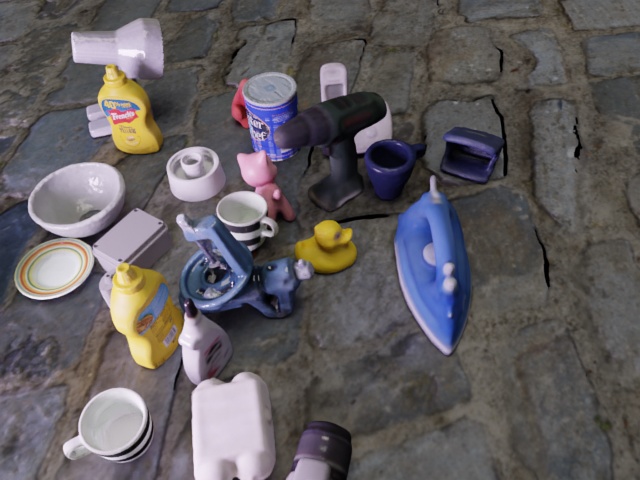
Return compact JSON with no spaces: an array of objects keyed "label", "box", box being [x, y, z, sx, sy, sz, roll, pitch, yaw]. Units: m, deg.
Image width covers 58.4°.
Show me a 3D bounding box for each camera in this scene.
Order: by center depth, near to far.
[{"label":"camera","box":[0.012,0.295,0.694,0.143,0.101,0.137,9,51,11]}]

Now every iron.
[{"label":"iron","box":[0.185,0.030,0.880,0.118,0.141,0.258,-4,50,0]}]

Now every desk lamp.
[{"label":"desk lamp","box":[-0.405,-0.339,1.176,0.203,0.214,0.117,-17,51,-11]}]

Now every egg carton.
[{"label":"egg carton","box":[-0.115,0.250,0.759,0.107,0.069,0.150,-10,50,-5]}]

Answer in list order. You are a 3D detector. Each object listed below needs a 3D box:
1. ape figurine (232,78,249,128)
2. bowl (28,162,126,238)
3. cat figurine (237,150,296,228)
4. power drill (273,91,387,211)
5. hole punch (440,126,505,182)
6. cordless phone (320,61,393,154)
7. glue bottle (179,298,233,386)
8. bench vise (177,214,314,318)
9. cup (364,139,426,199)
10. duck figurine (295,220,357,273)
[{"label":"ape figurine","box":[-0.151,-0.295,1.204,0.078,0.092,0.076,-12,50,-7]},{"label":"bowl","box":[-0.427,-0.060,1.034,0.167,0.075,0.167,-2,50,2]},{"label":"cat figurine","box":[-0.098,-0.104,1.024,0.067,0.118,0.127,-24,53,-16]},{"label":"power drill","box":[0.022,-0.156,1.001,0.230,0.209,0.075,-36,57,-24]},{"label":"hole punch","box":[0.287,-0.179,1.083,0.108,0.091,0.101,20,54,19]},{"label":"cordless phone","box":[0.066,-0.257,1.099,0.147,0.185,0.094,-9,50,-4]},{"label":"glue bottle","box":[-0.165,0.134,0.792,0.037,0.173,0.078,19,54,19]},{"label":"bench vise","box":[-0.121,0.027,0.849,0.207,0.220,0.121,-17,51,-11]},{"label":"cup","box":[0.137,-0.126,1.044,0.118,0.095,0.091,-23,52,-15]},{"label":"duck figurine","box":[0.009,0.003,0.949,0.104,0.086,0.077,-3,50,1]}]
